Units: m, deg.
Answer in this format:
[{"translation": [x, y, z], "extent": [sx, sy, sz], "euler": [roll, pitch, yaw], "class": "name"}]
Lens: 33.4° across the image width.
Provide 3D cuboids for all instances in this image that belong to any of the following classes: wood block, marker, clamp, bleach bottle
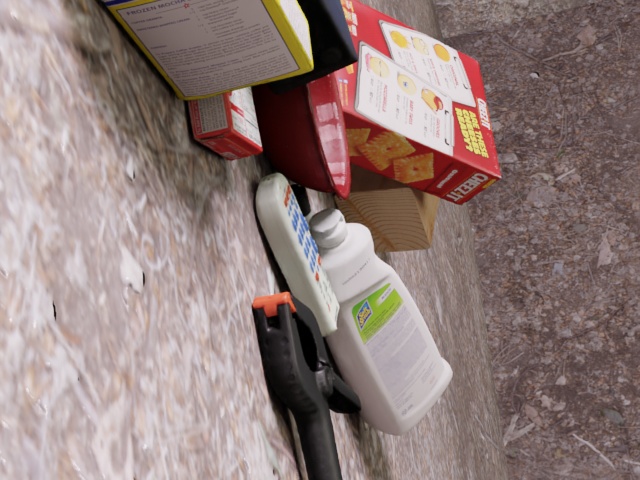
[{"translation": [0.087, -0.088, 1.221], "extent": [0.206, 0.090, 0.091], "euler": [-73, 151, -45], "class": "wood block"}, {"translation": [-0.006, 0.001, 0.953], "extent": [0.020, 0.020, 0.121], "euler": [-85, 159, -54], "class": "marker"}, {"translation": [-0.006, 0.105, 0.809], "extent": [0.120, 0.039, 0.171], "euler": [-76, 152, -65], "class": "clamp"}, {"translation": [0.047, 0.066, 0.972], "extent": [0.102, 0.068, 0.250], "euler": [-47, 135, -27], "class": "bleach bottle"}]

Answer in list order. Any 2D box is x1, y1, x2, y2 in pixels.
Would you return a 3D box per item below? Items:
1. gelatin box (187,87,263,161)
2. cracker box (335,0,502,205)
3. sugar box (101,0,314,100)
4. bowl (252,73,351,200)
[{"translation": [-0.070, -0.105, 0.735], "extent": [0.073, 0.030, 0.089], "euler": [26, 54, -76], "class": "gelatin box"}, {"translation": [0.078, -0.144, 1.105], "extent": [0.213, 0.072, 0.164], "euler": [19, 51, -32], "class": "cracker box"}, {"translation": [-0.072, -0.147, 0.608], "extent": [0.176, 0.093, 0.048], "euler": [57, 24, -61], "class": "sugar box"}, {"translation": [-0.018, -0.108, 0.908], "extent": [0.162, 0.055, 0.162], "euler": [-10, 90, -79], "class": "bowl"}]
